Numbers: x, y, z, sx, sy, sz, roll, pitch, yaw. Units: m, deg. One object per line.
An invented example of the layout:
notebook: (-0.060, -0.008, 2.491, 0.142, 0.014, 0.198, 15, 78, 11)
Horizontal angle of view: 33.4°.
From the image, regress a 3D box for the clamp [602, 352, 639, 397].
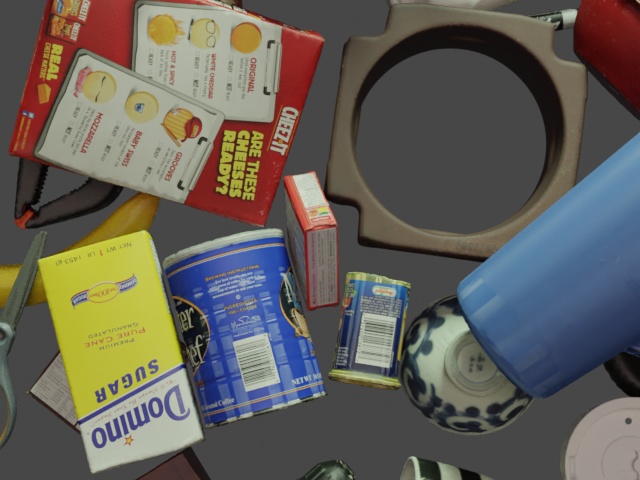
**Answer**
clamp: (0.253, 0.067, 0.884, 0.171, 0.039, 0.120, 36, 70, -3)

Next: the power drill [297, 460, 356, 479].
power drill: (0.001, 0.291, 0.843, 0.184, 0.057, 0.187, -42, 94, -2)

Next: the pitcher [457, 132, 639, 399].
pitcher: (0.230, 0.015, 0.771, 0.243, 0.144, 0.149, -39, 44, 15)

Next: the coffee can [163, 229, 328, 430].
coffee can: (-0.061, 0.072, 0.867, 0.103, 0.103, 0.140, -16, 83, 0)

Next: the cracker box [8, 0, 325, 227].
cracker box: (-0.124, -0.121, 0.864, 0.213, 0.072, 0.164, 16, 105, -12)

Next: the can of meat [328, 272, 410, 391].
can of meat: (0.041, 0.075, 0.864, 0.057, 0.102, 0.084, 9, 81, 3)

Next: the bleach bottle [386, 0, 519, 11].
bleach bottle: (0.172, -0.262, 0.921, 0.251, 0.068, 0.102, -23, 82, 1)

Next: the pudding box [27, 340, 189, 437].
pudding box: (-0.176, 0.111, 0.900, 0.090, 0.039, 0.113, 37, 84, 6)

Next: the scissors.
scissors: (-0.284, 0.082, 0.894, 0.096, 0.016, 0.202, 11, 99, 11)

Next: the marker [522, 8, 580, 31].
marker: (0.192, -0.189, 0.932, 0.121, 0.020, 0.020, -9, 83, 1)

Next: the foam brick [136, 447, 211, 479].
foam brick: (-0.111, 0.217, 0.877, 0.053, 0.051, 0.078, -31, 83, -3)

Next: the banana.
banana: (-0.223, 0.016, 0.904, 0.198, 0.037, 0.069, -17, 119, -2)

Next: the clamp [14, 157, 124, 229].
clamp: (-0.198, -0.100, 0.924, 0.210, 0.036, 0.164, -44, 92, -1)

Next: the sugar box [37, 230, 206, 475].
sugar box: (-0.159, 0.090, 0.858, 0.093, 0.048, 0.176, -16, 81, -3)

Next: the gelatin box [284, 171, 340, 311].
gelatin box: (-0.006, 0.001, 0.868, 0.030, 0.089, 0.073, -11, 40, -9)

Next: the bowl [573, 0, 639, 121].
bowl: (0.256, -0.141, 0.861, 0.055, 0.162, 0.162, -44, 83, 12)

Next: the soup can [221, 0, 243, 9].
soup can: (-0.104, -0.228, 0.924, 0.068, 0.068, 0.102, -7, 82, 1)
